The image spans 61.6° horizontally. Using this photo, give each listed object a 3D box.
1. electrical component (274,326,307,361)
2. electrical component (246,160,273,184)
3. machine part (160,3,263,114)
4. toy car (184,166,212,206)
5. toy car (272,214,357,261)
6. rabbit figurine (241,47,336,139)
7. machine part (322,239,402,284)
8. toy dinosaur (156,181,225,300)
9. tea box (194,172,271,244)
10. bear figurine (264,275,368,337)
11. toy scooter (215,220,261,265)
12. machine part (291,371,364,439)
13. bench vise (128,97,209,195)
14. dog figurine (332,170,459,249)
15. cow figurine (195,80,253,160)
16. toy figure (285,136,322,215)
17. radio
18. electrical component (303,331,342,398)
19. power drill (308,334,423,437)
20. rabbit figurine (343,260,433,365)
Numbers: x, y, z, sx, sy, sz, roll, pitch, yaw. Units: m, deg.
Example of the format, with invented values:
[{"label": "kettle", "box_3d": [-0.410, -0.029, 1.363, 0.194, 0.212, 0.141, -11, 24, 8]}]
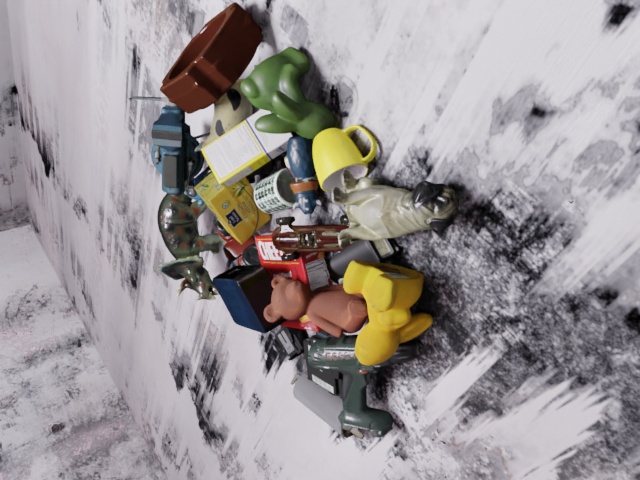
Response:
[{"label": "electrical component", "box_3d": [-0.072, 0.219, 1.284, 0.119, 0.048, 0.075, 60, 142, 10]}, {"label": "electrical component", "box_3d": [-0.145, -0.175, 1.167, 0.045, 0.078, 0.102, 47, 149, 41]}, {"label": "machine part", "box_3d": [-0.216, -0.358, 1.075, 0.087, 0.201, 0.201, 41, 155, -30]}, {"label": "toy car", "box_3d": [-0.246, -0.135, 1.307, 0.162, 0.109, 0.103, -24, 112, 42]}, {"label": "toy car", "box_3d": [-0.002, -0.003, 1.035, 0.202, 0.053, 0.089, 0, 100, 24]}, {"label": "rabbit figurine", "box_3d": [-0.048, -0.250, 0.971, 0.170, 0.159, 0.121, 43, 128, 10]}, {"label": "machine part", "box_3d": [0.070, 0.026, 0.972, 0.139, 0.039, 0.084, -33, 81, 10]}, {"label": "toy dinosaur", "box_3d": [-0.354, -0.041, 1.399, 0.131, 0.192, 0.404, 0, 107, 50]}, {"label": "tea box", "box_3d": [-0.190, -0.080, 1.192, 0.068, 0.098, 0.169, 38, 167, 36]}, {"label": "bear figurine", "box_3d": [-0.004, 0.109, 1.035, 0.196, 0.120, 0.131, 16, 140, 1]}, {"label": "toy scooter", "box_3d": [-0.187, 0.033, 1.318, 0.184, 0.075, 0.135, 43, 156, 17]}, {"label": "machine part", "box_3d": [0.019, 0.366, 1.213, 0.244, 0.079, 0.079, 25, 125, 45]}, {"label": "bench vise", "box_3d": [-0.328, -0.229, 1.231, 0.241, 0.129, 0.223, -94, -2, -68]}, {"label": "dog figurine", "box_3d": [0.131, -0.057, 0.879, 0.191, 0.172, 0.121, -4, 117, 16]}, {"label": "cow figurine", "box_3d": [-0.200, -0.245, 1.163, 0.086, 0.127, 0.194, 38, 131, 39]}, {"label": "toy figure", "box_3d": [-0.030, -0.127, 1.058, 0.064, 0.058, 0.154, 0, 104, 27]}, {"label": "radio", "box_3d": [-0.157, 0.125, 1.189, 0.131, 0.073, 0.230, 64, 155, -9]}, {"label": "electrical component", "box_3d": [0.022, 0.261, 1.177, 0.115, 0.058, 0.134, 19, 121, 43]}, {"label": "power drill", "box_3d": [0.094, 0.279, 1.049, 0.232, 0.086, 0.207, 0, 117, 26]}, {"label": "rabbit figurine", "box_3d": [0.110, 0.129, 0.923, 0.122, 0.162, 0.173, 18, 98, 45]}]
